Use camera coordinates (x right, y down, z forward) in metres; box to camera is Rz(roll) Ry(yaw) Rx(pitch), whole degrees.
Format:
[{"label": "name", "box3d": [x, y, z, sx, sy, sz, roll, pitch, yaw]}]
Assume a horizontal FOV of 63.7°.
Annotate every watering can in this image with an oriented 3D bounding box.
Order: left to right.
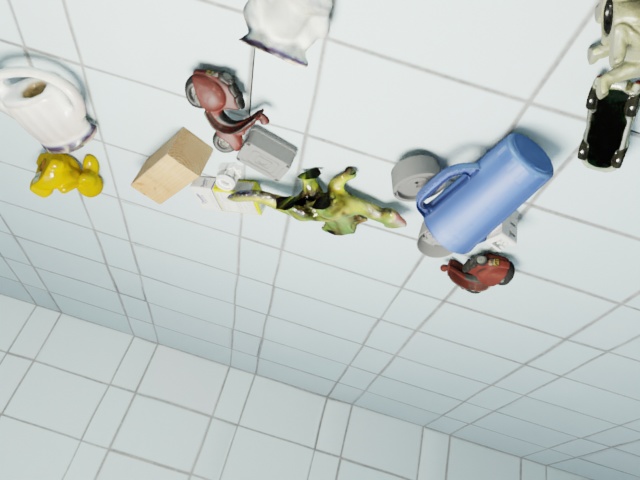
[{"label": "watering can", "box3d": [-0.668, -0.300, 1.183, 0.347, 0.106, 0.219, 2, 144, 21]}]

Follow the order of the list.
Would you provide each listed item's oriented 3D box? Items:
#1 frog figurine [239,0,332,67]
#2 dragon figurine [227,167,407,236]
[{"label": "frog figurine", "box3d": [-0.044, -0.372, 0.820, 0.137, 0.124, 0.157, 27, 110, 0]}, {"label": "dragon figurine", "box3d": [0.004, -0.062, 1.236, 0.410, 0.124, 0.238, 1, 152, 26]}]
